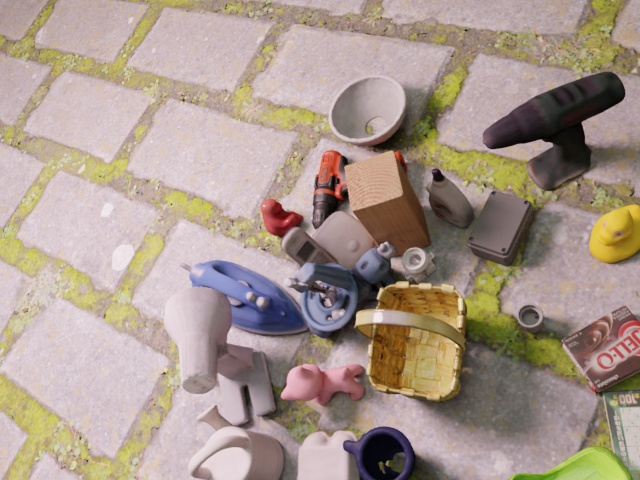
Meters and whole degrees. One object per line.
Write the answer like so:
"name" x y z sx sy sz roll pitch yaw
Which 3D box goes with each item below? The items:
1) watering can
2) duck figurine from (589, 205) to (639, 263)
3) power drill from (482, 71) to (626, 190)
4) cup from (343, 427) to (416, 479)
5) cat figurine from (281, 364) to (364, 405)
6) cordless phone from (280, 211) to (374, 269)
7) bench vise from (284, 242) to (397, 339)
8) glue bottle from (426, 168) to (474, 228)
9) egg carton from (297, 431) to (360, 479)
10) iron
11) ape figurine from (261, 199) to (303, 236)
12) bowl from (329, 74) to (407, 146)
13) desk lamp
"watering can" -0.150 0.358 0.949 0.172 0.195 0.101 29 81 32
"duck figurine" 0.476 -0.021 0.909 0.104 0.086 0.077 -45 57 -1
"power drill" 0.385 -0.172 0.948 0.229 0.209 0.075 -31 58 8
"cup" 0.100 0.343 0.902 0.117 0.095 0.092 7 70 27
"cat figurine" 0.000 0.241 0.981 0.127 0.118 0.067 -17 61 17
"cordless phone" 0.010 0.004 1.048 0.093 0.186 0.148 30 81 32
"bench vise" 0.029 0.063 0.991 0.121 0.220 0.207 30 81 32
"glue bottle" 0.218 -0.080 1.001 0.077 0.174 0.037 26 79 32
"egg carton" 0.016 0.390 0.933 0.107 0.070 0.150 -10 63 20
"iron" -0.149 0.105 1.098 0.257 0.142 0.119 18 75 30
"ape figurine" -0.089 -0.053 1.175 0.076 0.092 0.077 -37 57 4
"bowl" 0.107 -0.257 1.193 0.167 0.075 0.167 -10 63 20
"desk lamp" -0.182 0.208 1.022 0.118 0.214 0.203 -26 59 11
